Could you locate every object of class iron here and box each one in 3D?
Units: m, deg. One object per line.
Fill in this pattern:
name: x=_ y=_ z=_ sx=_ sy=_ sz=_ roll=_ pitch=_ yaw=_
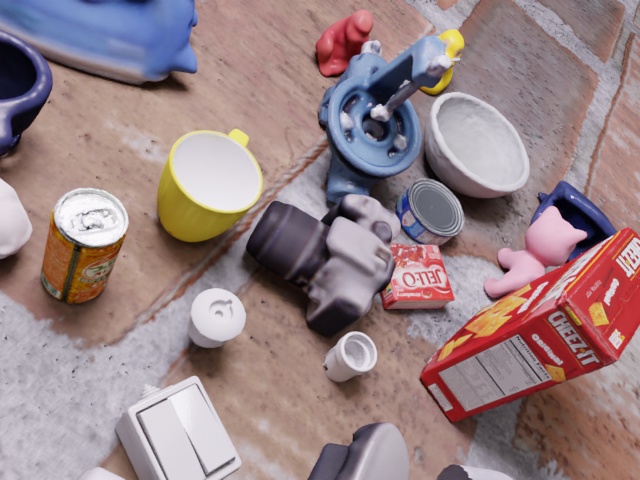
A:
iron: x=-0.239 y=-0.262 z=0.579 sx=0.259 sy=0.141 sz=0.118 roll=8 pitch=58 yaw=-27

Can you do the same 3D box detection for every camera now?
camera: x=0.005 y=0.002 z=0.587 sx=0.137 sy=0.100 sz=0.143 roll=31 pitch=50 yaw=-10

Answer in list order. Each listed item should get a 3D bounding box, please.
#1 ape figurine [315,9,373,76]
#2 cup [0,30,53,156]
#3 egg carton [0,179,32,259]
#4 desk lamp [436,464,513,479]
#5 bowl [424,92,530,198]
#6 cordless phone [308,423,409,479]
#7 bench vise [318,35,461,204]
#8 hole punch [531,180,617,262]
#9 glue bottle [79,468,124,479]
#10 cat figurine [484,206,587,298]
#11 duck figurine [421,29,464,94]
ape figurine: x=0.040 y=-0.276 z=0.787 sx=0.078 sy=0.092 sz=0.076 roll=19 pitch=53 yaw=-20
cup: x=-0.279 y=-0.106 z=0.488 sx=0.092 sy=0.094 sz=0.117 roll=-7 pitch=65 yaw=-34
egg carton: x=-0.307 y=-0.027 z=0.438 sx=0.150 sy=0.069 sz=0.107 roll=38 pitch=49 yaw=-5
desk lamp: x=0.143 y=0.258 z=0.434 sx=0.204 sy=0.213 sz=0.118 roll=22 pitch=52 yaw=-18
bowl: x=0.205 y=-0.119 z=0.799 sx=0.168 sy=0.074 sz=0.167 roll=15 pitch=55 yaw=-22
cordless phone: x=0.055 y=0.205 z=0.433 sx=0.094 sy=0.184 sz=0.148 roll=35 pitch=50 yaw=-7
bench vise: x=0.062 y=-0.170 z=0.650 sx=0.122 sy=0.219 sz=0.207 roll=0 pitch=62 yaw=-31
hole punch: x=0.380 y=-0.037 z=0.842 sx=0.109 sy=0.091 sz=0.101 roll=42 pitch=49 yaw=-1
glue bottle: x=-0.143 y=0.172 z=0.344 sx=0.037 sy=0.173 sz=0.078 roll=31 pitch=50 yaw=-10
cat figurine: x=0.281 y=0.021 z=0.728 sx=0.067 sy=0.117 sz=0.128 roll=38 pitch=49 yaw=-4
duck figurine: x=0.188 y=-0.289 z=0.888 sx=0.078 sy=0.086 sz=0.104 roll=24 pitch=52 yaw=-16
